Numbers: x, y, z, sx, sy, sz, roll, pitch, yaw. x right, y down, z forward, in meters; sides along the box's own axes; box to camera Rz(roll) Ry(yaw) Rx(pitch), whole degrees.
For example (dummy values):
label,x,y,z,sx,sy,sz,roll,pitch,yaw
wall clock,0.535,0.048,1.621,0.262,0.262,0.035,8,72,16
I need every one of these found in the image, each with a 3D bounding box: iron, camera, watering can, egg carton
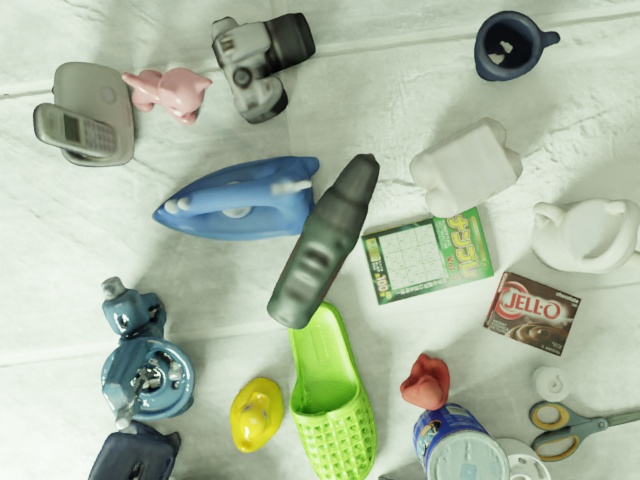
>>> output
label,x,y,z,sx,sy,sz,roll,pitch,yaw
iron,-0.122,-0.053,0.785,0.258,0.141,0.119,-10,89,0
camera,-0.073,-0.258,0.809,0.137,0.101,0.143,-21,89,0
watering can,0.369,-0.004,0.755,0.173,0.194,0.101,6,89,1
egg carton,0.209,-0.101,0.820,0.150,0.069,0.107,-30,89,0

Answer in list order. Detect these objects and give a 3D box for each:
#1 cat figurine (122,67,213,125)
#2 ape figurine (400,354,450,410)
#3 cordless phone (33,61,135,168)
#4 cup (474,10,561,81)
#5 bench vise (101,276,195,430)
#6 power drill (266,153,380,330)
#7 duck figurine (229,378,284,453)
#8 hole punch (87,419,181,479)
label,x,y,z,sx,sy,sz,roll,pitch,yaw
cat figurine,-0.212,-0.210,0.801,0.128,0.117,0.067,16,89,1
ape figurine,0.151,0.208,0.803,0.078,0.092,0.076,-22,89,0
cordless phone,-0.323,-0.177,0.767,0.094,0.185,0.148,-9,89,1
cup,0.268,-0.266,0.810,0.117,0.095,0.092,-10,89,0
bench vise,-0.252,0.157,0.743,0.121,0.219,0.207,-41,89,0
power drill,0.007,0.003,0.750,0.075,0.208,0.230,27,89,1
duck figurine,-0.093,0.254,0.807,0.077,0.086,0.105,19,89,1
hole punch,-0.261,0.319,0.804,0.101,0.091,0.109,23,89,1
